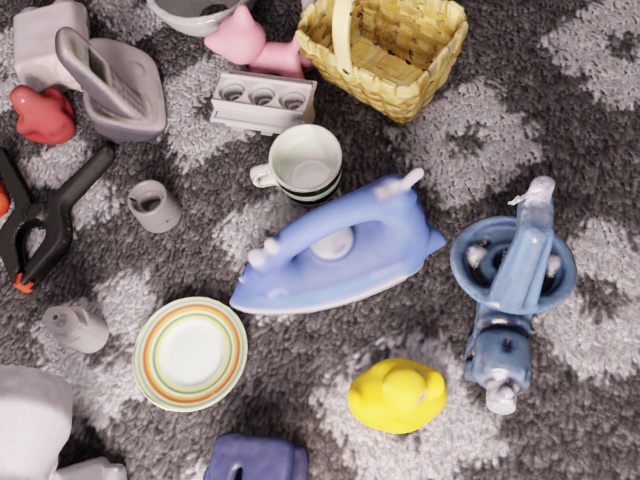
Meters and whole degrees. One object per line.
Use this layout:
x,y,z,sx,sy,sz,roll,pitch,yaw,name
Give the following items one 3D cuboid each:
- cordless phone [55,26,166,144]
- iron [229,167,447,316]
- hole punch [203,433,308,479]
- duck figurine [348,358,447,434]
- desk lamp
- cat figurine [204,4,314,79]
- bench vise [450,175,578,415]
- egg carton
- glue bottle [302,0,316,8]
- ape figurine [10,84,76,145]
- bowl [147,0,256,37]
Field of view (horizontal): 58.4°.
-0.271,-0.220,0.724,0.094,0.185,0.147,-17,66,-1,cordless phone
0.006,0.002,0.622,0.258,0.141,0.118,-25,66,-4,iron
-0.069,0.246,0.555,0.101,0.091,0.108,3,68,8,hole punch
0.079,0.153,0.580,0.104,0.086,0.077,-9,66,3,duck figurine
-0.258,0.232,0.516,0.118,0.214,0.203,-19,66,-1,desk lamp
-0.079,-0.255,0.753,0.127,0.118,0.067,8,68,10,cat figurine
0.194,0.049,0.538,0.121,0.220,0.207,-9,66,3,bench vise
-0.380,-0.276,0.824,0.107,0.069,0.150,-15,66,0,egg carton
0.008,-0.354,0.755,0.078,0.173,0.037,-4,67,6,glue bottle
-0.377,-0.174,0.768,0.078,0.092,0.076,-39,68,-10,ape figurine
-0.161,-0.353,0.828,0.167,0.075,0.167,-2,67,6,bowl
